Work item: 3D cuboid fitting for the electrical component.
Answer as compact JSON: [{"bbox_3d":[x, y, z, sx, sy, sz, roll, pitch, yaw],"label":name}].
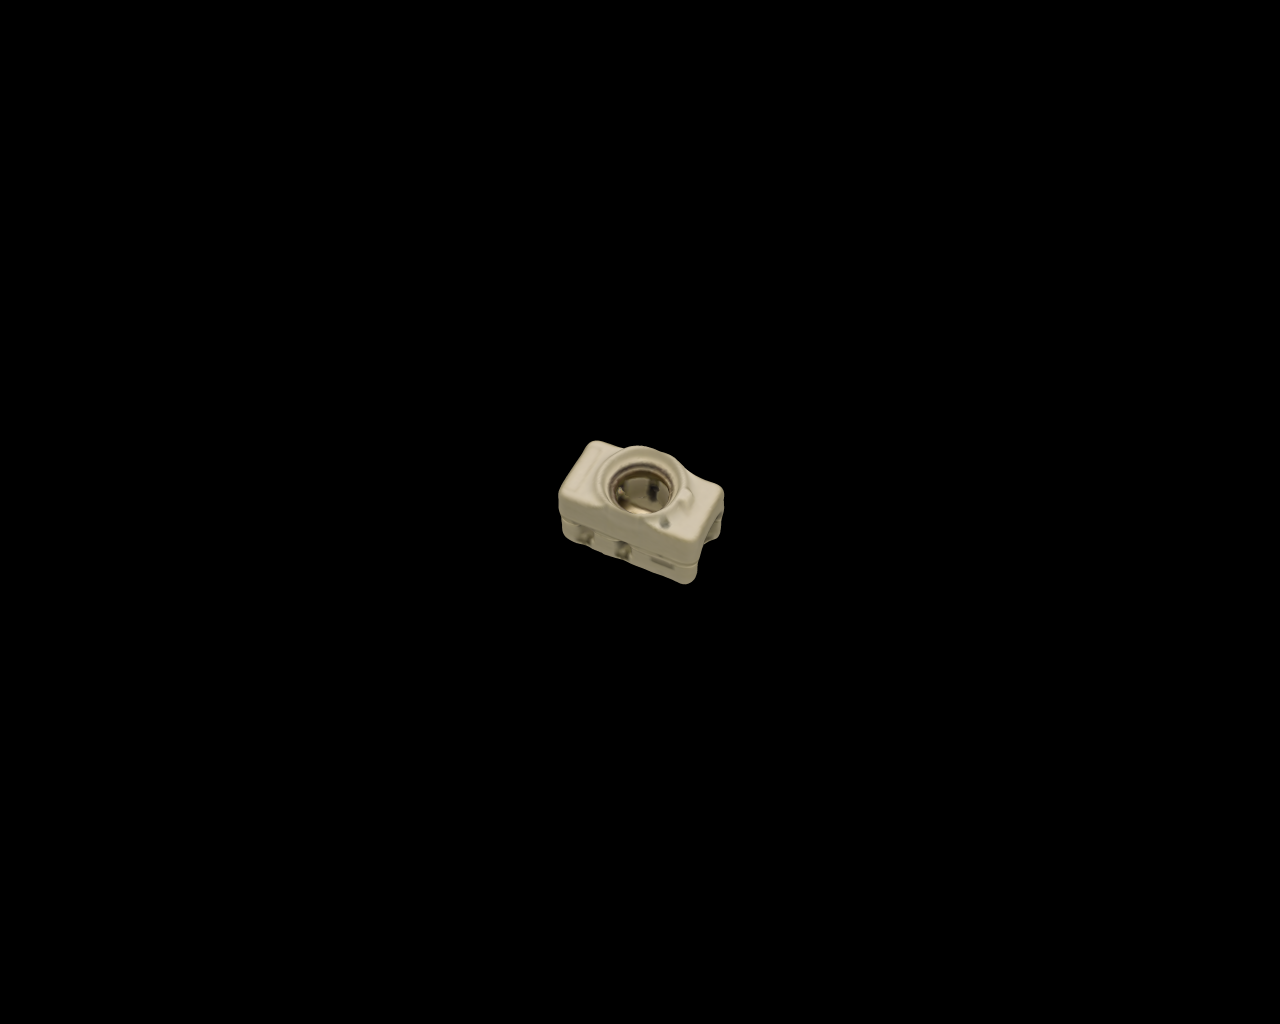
[{"bbox_3d":[0.001,-0.003,0.650,0.089,0.050,0.055,21,-34,15],"label":"electrical component"}]
